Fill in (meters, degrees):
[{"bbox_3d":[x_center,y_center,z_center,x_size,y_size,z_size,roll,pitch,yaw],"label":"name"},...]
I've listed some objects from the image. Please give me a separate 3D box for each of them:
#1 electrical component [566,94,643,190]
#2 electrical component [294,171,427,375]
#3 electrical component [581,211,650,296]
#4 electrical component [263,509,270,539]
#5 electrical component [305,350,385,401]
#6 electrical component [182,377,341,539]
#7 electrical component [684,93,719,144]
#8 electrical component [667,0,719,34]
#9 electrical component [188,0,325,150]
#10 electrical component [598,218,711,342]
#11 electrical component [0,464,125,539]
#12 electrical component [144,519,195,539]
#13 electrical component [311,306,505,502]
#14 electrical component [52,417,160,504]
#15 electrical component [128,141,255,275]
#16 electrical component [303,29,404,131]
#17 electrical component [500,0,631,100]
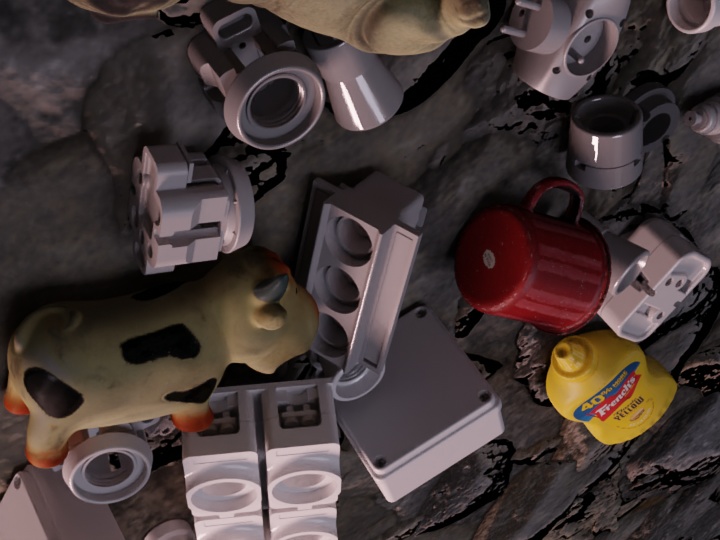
[{"bbox_3d":[0.176,-0.093,0.773,0.055,0.055,0.047,-25,137,-15],"label":"electrical component"},{"bbox_3d":[0.000,0.000,0.718,0.063,0.079,0.121,-41,154,-46],"label":"electrical component"},{"bbox_3d":[0.190,-0.016,0.852,0.044,0.065,0.044,-40,156,-22],"label":"electrical component"},{"bbox_3d":[-0.090,0.241,0.910,0.059,0.053,0.095,-30,142,-9],"label":"electrical component"},{"bbox_3d":[-0.014,0.061,0.782,0.045,0.055,0.045,-21,139,-19],"label":"electrical component"},{"bbox_3d":[-0.071,0.158,0.790,0.105,0.060,0.186,-5,143,-6],"label":"electrical component"},{"bbox_3d":[0.283,-0.118,0.839,0.078,0.040,0.040,-6,133,-34],"label":"electrical component"},{"bbox_3d":[0.242,-0.185,0.741,0.046,0.040,0.040,-15,138,-34],"label":"electrical component"},{"bbox_3d":[-0.054,-0.102,0.582,0.058,0.057,0.078,-29,141,-10],"label":"electrical component"},{"bbox_3d":[0.242,0.006,0.920,0.054,0.059,0.095,18,117,-47],"label":"electrical component"},{"bbox_3d":[-0.211,0.208,0.738,0.056,0.108,0.108,7,125,-45],"label":"electrical component"},{"bbox_3d":[-0.147,0.230,0.861,0.040,0.046,0.040,-21,139,-19],"label":"electrical component"},{"bbox_3d":[0.036,0.100,0.819,0.109,0.108,0.056,-31,144,-8],"label":"electrical component"},{"bbox_3d":[-0.169,0.115,0.708,0.078,0.057,0.058,-24,132,-4],"label":"electrical component"},{"bbox_3d":[-0.096,-0.036,0.618,0.057,0.058,0.078,-8,134,-28],"label":"electrical component"},{"bbox_3d":[-0.006,-0.117,0.618,0.044,0.044,0.065,-35,137,-3],"label":"electrical component"},{"bbox_3d":[0.121,-0.153,0.676,0.079,0.044,0.077,2,128,-39],"label":"electrical component"}]
